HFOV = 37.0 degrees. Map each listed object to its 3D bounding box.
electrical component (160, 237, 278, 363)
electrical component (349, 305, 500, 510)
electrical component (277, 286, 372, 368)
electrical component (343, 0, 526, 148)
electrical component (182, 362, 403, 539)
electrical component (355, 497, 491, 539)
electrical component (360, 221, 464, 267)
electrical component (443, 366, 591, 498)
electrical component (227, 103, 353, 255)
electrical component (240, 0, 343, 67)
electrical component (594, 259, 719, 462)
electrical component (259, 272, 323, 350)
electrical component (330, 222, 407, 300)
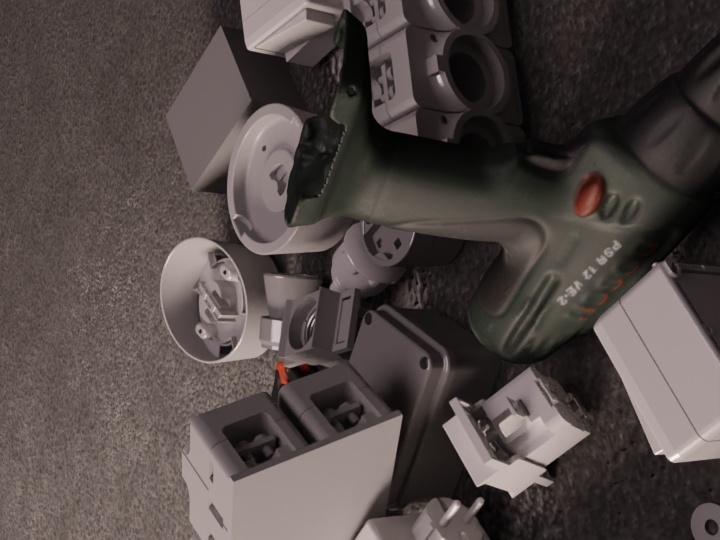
[{"bbox_3d":[-0.109,0.025,0.856,0.099,0.064,0.099,-5,83,51],"label":"electrical component"},{"bbox_3d":[0.030,0.086,0.683,0.078,0.057,0.113,37,115,46],"label":"electrical component"},{"bbox_3d":[-0.016,0.044,0.735,0.081,0.064,0.042,-21,56,54],"label":"electrical component"},{"bbox_3d":[0.049,-0.108,0.648,0.062,0.089,0.150,-20,72,49],"label":"electrical component"},{"bbox_3d":[-0.046,0.151,0.645,0.060,0.105,0.186,45,141,40],"label":"electrical component"},{"bbox_3d":[0.047,0.161,0.635,0.047,0.083,0.075,55,128,38],"label":"electrical component"},{"bbox_3d":[0.035,-0.028,0.694,0.055,0.047,0.055,-5,83,51],"label":"electrical component"},{"bbox_3d":[0.090,0.090,0.600,0.064,0.081,0.042,-39,55,16],"label":"electrical component"},{"bbox_3d":[-0.043,-0.063,0.783,0.108,0.060,0.108,-6,83,51],"label":"electrical component"},{"bbox_3d":[-0.045,-0.191,0.794,0.096,0.062,0.061,-24,69,48],"label":"electrical component"},{"bbox_3d":[0.160,0.040,0.520,0.061,0.062,0.096,-50,51,37],"label":"electrical component"},{"bbox_3d":[-0.051,0.031,0.799,0.045,0.045,0.055,6,92,51],"label":"electrical component"},{"bbox_3d":[0.000,0.000,0.739,0.062,0.048,0.048,-49,52,47],"label":"electrical component"}]
